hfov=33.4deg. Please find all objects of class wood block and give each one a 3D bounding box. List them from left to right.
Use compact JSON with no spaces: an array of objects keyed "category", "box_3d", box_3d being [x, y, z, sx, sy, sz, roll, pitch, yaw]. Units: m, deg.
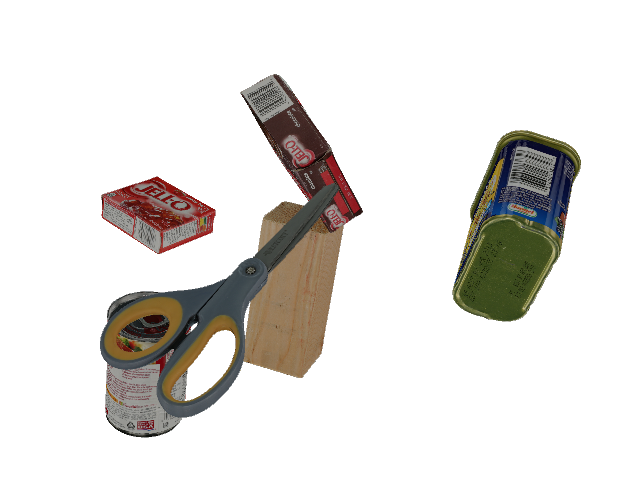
[{"category":"wood block","box_3d":[-0.037,0.064,1.425,0.090,0.206,0.090,15,21,13]}]

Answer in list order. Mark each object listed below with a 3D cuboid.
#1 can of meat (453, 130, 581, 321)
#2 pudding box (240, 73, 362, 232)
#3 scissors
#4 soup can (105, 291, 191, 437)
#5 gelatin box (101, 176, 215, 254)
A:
[{"category":"can of meat","box_3d":[0.129,-0.007,0.709,0.057,0.083,0.102,19,-41,4]},{"category":"pudding box","box_3d":[-0.015,-0.073,0.888,0.039,0.113,0.090,-30,-39,-1]},{"category":"scissors","box_3d":[-0.064,0.023,0.663,0.096,0.016,0.201,12,48,14]},{"category":"soup can","box_3d":[-0.143,0.103,0.881,0.068,0.102,0.068,6,30,-4]},{"category":"gelatin box","box_3d":[-0.160,-0.027,1.051,0.089,0.030,0.073,30,35,31]}]
